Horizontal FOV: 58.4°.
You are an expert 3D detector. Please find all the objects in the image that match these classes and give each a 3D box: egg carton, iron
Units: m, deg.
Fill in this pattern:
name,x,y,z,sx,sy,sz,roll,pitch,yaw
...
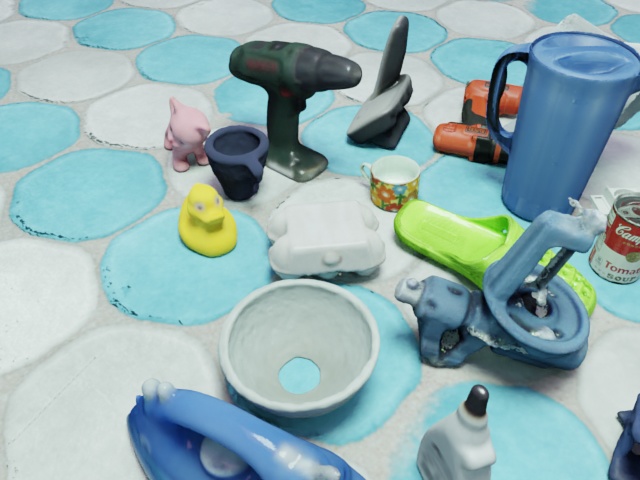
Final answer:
name,x,y,z,sx,sy,sz,roll,pitch,yaw
egg carton,0.007,0.003,0.743,0.150,0.069,0.107,-5,44,-6
iron,-0.086,0.182,0.502,0.257,0.141,0.119,21,47,20

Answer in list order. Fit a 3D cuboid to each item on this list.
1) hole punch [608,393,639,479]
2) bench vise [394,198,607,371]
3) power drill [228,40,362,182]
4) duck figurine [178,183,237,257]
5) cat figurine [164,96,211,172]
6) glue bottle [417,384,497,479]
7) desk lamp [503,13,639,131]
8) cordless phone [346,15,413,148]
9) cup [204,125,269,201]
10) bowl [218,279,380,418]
name,x,y,z,sx,sy,sz,roll,pitch,yaw
hole punch,0.338,0.193,0.533,0.108,0.091,0.101,26,49,24
bench vise,0.188,0.057,0.580,0.207,0.220,0.121,-6,44,-6
power drill,-0.036,-0.197,0.850,0.228,0.208,0.076,28,50,26
duck figurine,-0.156,-0.039,0.772,0.078,0.086,0.104,-24,49,-23
cat figurine,-0.210,-0.176,0.891,0.067,0.118,0.127,-19,47,-19
glue bottle,0.121,0.176,0.488,0.037,0.173,0.078,-14,46,-15
desk lamp,0.406,-0.222,0.879,0.118,0.214,0.202,-30,51,-28
cordless phone,0.103,-0.258,0.933,0.094,0.185,0.148,12,45,12
cup,-0.110,-0.098,0.828,0.092,0.095,0.117,-23,49,-23
bowl,-0.021,0.125,0.611,0.167,0.075,0.167,0,44,0
